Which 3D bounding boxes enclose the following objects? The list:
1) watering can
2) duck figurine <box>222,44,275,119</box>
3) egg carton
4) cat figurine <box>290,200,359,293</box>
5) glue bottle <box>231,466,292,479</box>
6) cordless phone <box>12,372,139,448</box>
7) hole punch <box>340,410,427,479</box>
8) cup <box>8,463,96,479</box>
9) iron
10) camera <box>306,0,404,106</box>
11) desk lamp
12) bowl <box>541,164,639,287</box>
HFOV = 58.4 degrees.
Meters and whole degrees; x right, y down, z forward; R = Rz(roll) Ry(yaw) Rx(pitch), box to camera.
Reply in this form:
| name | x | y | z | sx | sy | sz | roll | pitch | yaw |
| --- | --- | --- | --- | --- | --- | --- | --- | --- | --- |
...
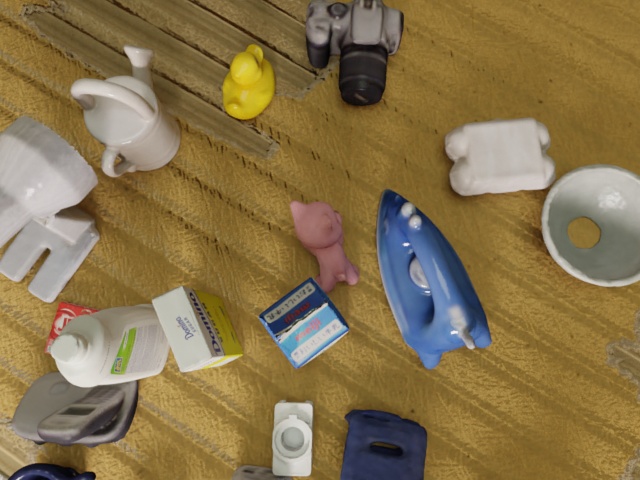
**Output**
| name | x | y | z | sx | sy | sz | roll | pitch | yaw |
| --- | --- | --- | --- | --- | --- | --- | --- | --- | --- |
| watering can | -0.263 | -0.176 | 0.771 | 0.101 | 0.194 | 0.173 | -9 | 80 | 0 |
| duck figurine | -0.108 | -0.234 | 0.833 | 0.077 | 0.086 | 0.105 | 22 | 81 | 5 |
| egg carton | 0.254 | -0.117 | 0.812 | 0.150 | 0.069 | 0.107 | -6 | 80 | 0 |
| cat figurine | 0.007 | 0.003 | 0.772 | 0.067 | 0.118 | 0.128 | -22 | 80 | -2 |
| glue bottle | -0.078 | 0.310 | 0.690 | 0.078 | 0.173 | 0.037 | 9 | 80 | 3 |
| cordless phone | -0.318 | 0.213 | 0.707 | 0.147 | 0.185 | 0.094 | -1 | 80 | 1 |
| hole punch | 0.080 | 0.274 | 0.735 | 0.108 | 0.091 | 0.101 | 10 | 80 | 3 |
| cup | -0.331 | 0.320 | 0.733 | 0.118 | 0.095 | 0.091 | -26 | 80 | -3 |
| iron | 0.139 | 0.033 | 0.751 | 0.118 | 0.141 | 0.258 | -22 | 80 | -2 |
| camera | 0.047 | -0.274 | 0.829 | 0.143 | 0.101 | 0.137 | 3 | 80 | 2 |
| desk lamp | -0.368 | -0.032 | 0.737 | 0.118 | 0.213 | 0.203 | 31 | 82 | 7 |
| bowl | 0.379 | -0.015 | 0.789 | 0.167 | 0.075 | 0.167 | 0 | 80 | 1 |
